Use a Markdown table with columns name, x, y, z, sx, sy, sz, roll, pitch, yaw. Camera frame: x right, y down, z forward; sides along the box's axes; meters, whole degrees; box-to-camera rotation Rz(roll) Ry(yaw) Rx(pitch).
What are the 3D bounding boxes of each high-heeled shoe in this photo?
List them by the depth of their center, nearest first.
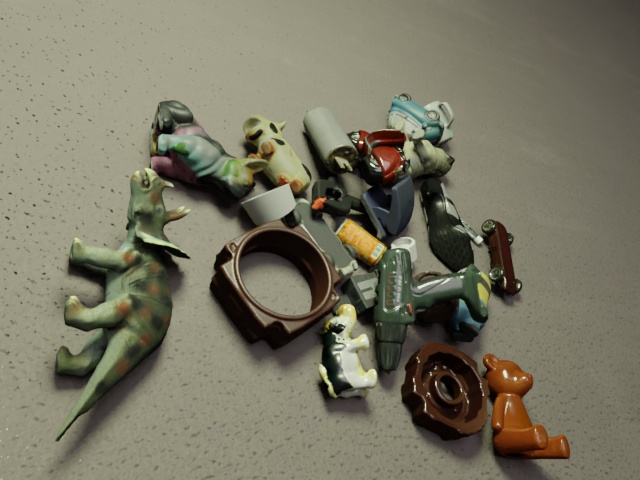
| name | x | y | z | sx | sy | sz | roll | pitch | yaw |
| --- | --- | --- | --- | --- | --- | --- | --- | --- | --- |
| high-heeled shoe | 0.304 | -0.032 | 1.276 | 0.248 | 0.086 | 0.145 | 66 | 22 | 1 |

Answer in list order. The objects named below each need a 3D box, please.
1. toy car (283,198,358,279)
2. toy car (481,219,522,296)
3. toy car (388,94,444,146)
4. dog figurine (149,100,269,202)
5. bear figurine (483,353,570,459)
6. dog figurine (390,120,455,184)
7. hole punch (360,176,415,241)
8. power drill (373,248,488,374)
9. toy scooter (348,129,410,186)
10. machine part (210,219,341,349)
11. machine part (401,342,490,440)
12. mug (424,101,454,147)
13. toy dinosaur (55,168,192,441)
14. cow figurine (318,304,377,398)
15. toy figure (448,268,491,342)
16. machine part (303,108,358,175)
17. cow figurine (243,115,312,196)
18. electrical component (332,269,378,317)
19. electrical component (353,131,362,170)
| name | x | y | z | sx | sy | sz | roll | pitch | yaw |
| --- | --- | --- | --- | --- | --- | --- | --- | --- | --- |
| toy car | -0.002 | -0.003 | 1.072 | 0.073 | 0.056 | 0.202 | -20 | 63 | -38 |
| toy car | 0.431 | 0.042 | 1.285 | 0.089 | 0.053 | 0.202 | 31 | 48 | -34 |
| toy car | 0.228 | -0.290 | 1.370 | 0.162 | 0.109 | 0.103 | 40 | 66 | 12 |
| dog figurine | -0.215 | -0.166 | 1.045 | 0.219 | 0.108 | 0.191 | 11 | 52 | -27 |
| bear figurine | 0.388 | 0.314 | 1.035 | 0.120 | 0.132 | 0.196 | 32 | 52 | -30 |
| dog figurine | 0.229 | -0.173 | 1.307 | 0.190 | 0.172 | 0.121 | 34 | 15 | -42 |
| hole punch | 0.163 | -0.073 | 1.166 | 0.115 | 0.092 | 0.142 | 64 | 30 | -9 |
| power drill | 0.202 | 0.127 | 1.009 | 0.207 | 0.086 | 0.232 | -5 | 77 | 4 |
| toy scooter | 0.144 | -0.192 | 1.180 | 0.135 | 0.075 | 0.184 | -13 | 45 | -11 |
| machine part | -0.077 | 0.074 | 0.968 | 0.201 | 0.087 | 0.201 | -28 | 75 | -40 |
| machine part | 0.236 | 0.284 | 1.016 | 0.179 | 0.056 | 0.179 | 14 | 53 | -19 |
| mug | 0.316 | -0.309 | 1.430 | 0.081 | 0.109 | 0.107 | -25 | 86 | -43 |
| toy dinosaur | -0.290 | 0.093 | 0.826 | 0.192 | 0.131 | 0.405 | 6 | 63 | -24 |
| cow figurine | 0.035 | 0.196 | 0.961 | 0.098 | 0.068 | 0.167 | -1 | 59 | -22 |
| toy figure | 0.317 | 0.138 | 1.142 | 0.089 | 0.082 | 0.180 | 43 | 39 | -22 |
| machine part | 0.022 | -0.223 | 1.196 | 0.079 | 0.079 | 0.243 | 4 | 38 | -26 |
| cow figurine | -0.089 | -0.180 | 1.126 | 0.195 | 0.085 | 0.127 | 53 | 30 | 0 |
| electrical component | 0.076 | 0.108 | 1.053 | 0.119 | 0.047 | 0.075 | -9 | 63 | -34 |
| electrical component | 0.081 | -0.205 | 1.266 | 0.078 | 0.045 | 0.102 | 13 | 54 | -19 |
